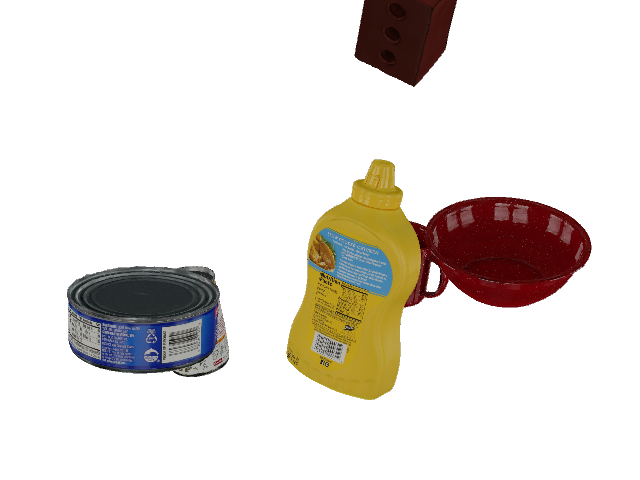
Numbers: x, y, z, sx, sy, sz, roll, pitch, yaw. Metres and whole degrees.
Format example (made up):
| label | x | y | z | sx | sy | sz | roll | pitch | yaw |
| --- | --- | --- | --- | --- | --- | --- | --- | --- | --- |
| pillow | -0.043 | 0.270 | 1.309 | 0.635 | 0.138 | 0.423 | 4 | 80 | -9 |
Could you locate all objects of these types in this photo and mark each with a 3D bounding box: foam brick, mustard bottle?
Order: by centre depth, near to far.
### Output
| label | x | y | z | sx | sy | sz | roll | pitch | yaw |
| --- | --- | --- | --- | --- | --- | --- | --- | --- | --- |
| foam brick | 0.062 | -0.159 | 0.753 | 0.053 | 0.051 | 0.078 | 28 | -34 | 14 |
| mustard bottle | 0.032 | 0.027 | 0.873 | 0.096 | 0.192 | 0.058 | 23 | 22 | 31 |

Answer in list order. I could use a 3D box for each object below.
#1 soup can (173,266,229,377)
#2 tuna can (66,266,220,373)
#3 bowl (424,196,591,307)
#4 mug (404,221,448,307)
| label | x | y | z | sx | sy | sz | roll | pitch | yaw |
| --- | --- | --- | --- | --- | --- | --- | --- | --- | --- |
| soup can | -0.139 | 0.087 | 1.156 | 0.068 | 0.102 | 0.068 | -7 | 24 | 3 |
| tuna can | -0.101 | 0.044 | 0.609 | 0.086 | 0.034 | 0.086 | 3 | 17 | -1 |
| bowl | 0.183 | 0.018 | 1.059 | 0.162 | 0.055 | 0.162 | 0 | 32 | 0 |
| mug | 0.103 | 0.033 | 1.296 | 0.117 | 0.081 | 0.093 | 19 | 27 | 27 |
